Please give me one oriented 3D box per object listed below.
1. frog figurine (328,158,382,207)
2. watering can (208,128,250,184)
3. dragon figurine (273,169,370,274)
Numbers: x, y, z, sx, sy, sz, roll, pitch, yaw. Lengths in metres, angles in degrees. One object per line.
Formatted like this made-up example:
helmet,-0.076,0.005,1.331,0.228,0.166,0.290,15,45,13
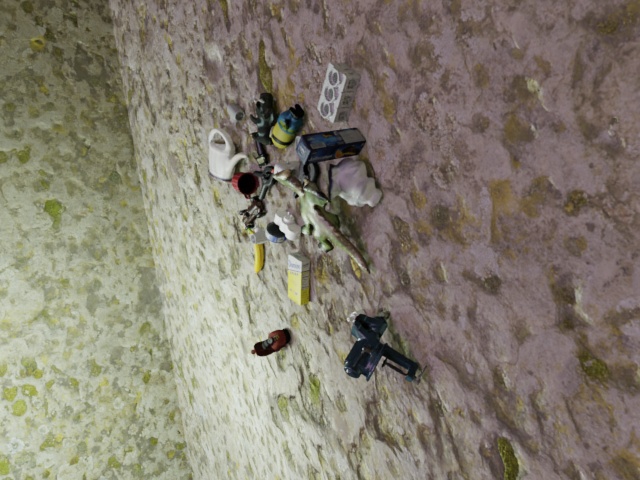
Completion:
frog figurine,0.109,-0.164,1.495,0.160,0.124,0.135,14,107,15
watering can,-0.393,-0.337,2.165,0.353,0.104,0.220,41,133,44
dragon figurine,0.005,-0.078,1.549,0.415,0.123,0.238,42,167,27
